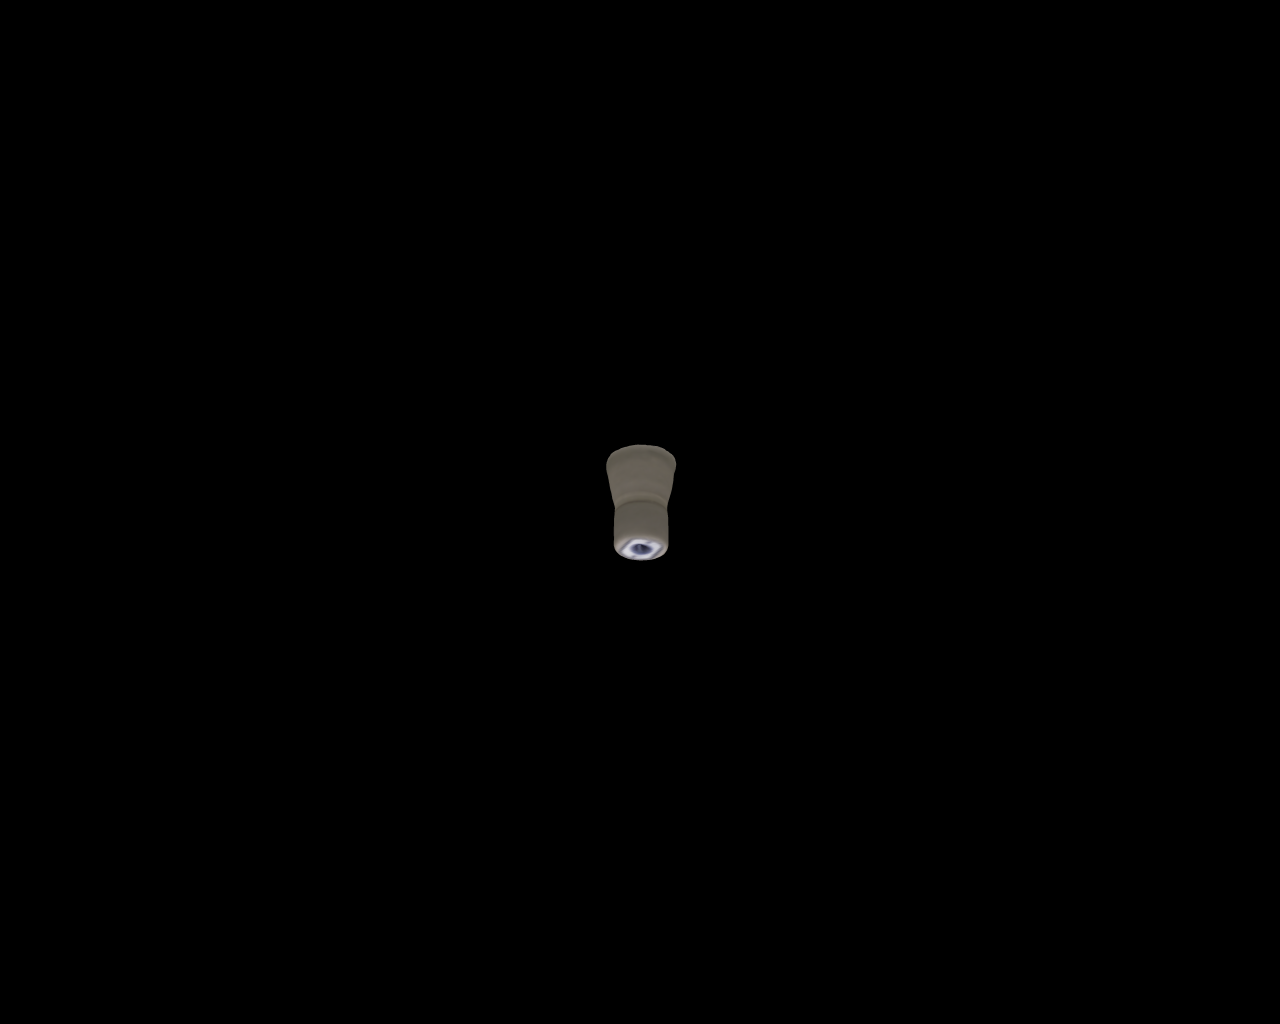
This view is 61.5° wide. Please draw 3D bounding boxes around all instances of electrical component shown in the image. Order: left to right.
[{"bbox_3d":[0.001,-0.003,0.650,0.044,0.065,0.044,0,-31,0],"label":"electrical component"}]
